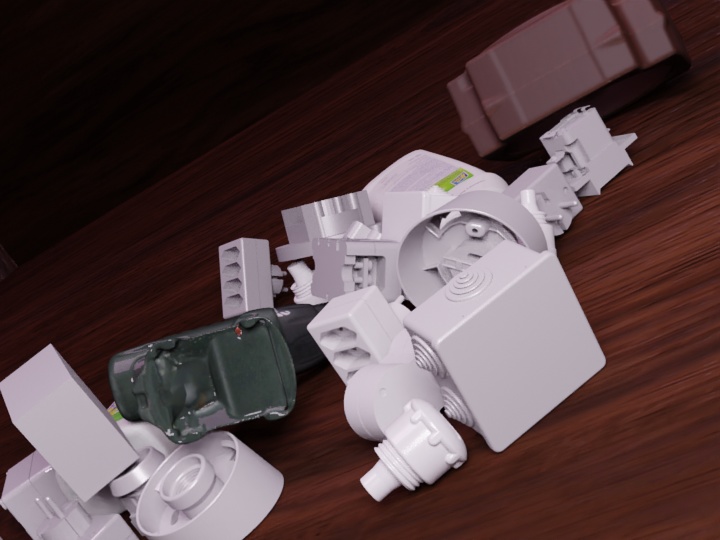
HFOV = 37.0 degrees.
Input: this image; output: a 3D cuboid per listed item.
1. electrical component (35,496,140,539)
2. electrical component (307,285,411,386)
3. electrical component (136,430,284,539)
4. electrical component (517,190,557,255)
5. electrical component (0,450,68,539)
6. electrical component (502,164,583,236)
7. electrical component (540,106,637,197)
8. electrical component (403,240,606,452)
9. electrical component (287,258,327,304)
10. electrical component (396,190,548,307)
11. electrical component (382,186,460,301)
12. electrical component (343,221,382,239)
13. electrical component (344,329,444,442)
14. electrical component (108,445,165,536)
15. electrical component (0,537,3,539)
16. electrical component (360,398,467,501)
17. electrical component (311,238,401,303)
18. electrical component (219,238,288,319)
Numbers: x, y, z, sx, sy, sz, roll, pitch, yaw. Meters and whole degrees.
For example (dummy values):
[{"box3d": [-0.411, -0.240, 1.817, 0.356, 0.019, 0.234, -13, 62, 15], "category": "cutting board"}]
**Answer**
[{"box3d": [-0.217, 0.199, 0.809, 0.083, 0.075, 0.047, -17, 22, 48], "category": "electrical component"}, {"box3d": [0.018, 0.048, 0.775, 0.047, 0.083, 0.075, -19, 21, 44], "category": "electrical component"}, {"box3d": [-0.106, 0.163, 0.760, 0.099, 0.064, 0.099, -29, 29, 18], "category": "electrical component"}, {"box3d": [0.131, -0.031, 0.822, 0.035, 0.061, 0.035, -3, -10, -1], "category": "electrical component"}, {"box3d": [-0.278, 0.197, 0.971, 0.061, 0.061, 0.096, -35, 15, -6], "category": "electrical component"}, {"box3d": [0.145, -0.045, 0.868, 0.083, 0.047, 0.076, -41, 16, -24], "category": "electrical component"}, {"box3d": [0.191, -0.101, 0.918, 0.081, 0.063, 0.042, -39, 17, -22], "category": "electrical component"}, {"box3d": [0.084, 0.042, 0.630, 0.100, 0.099, 0.048, -37, 28, -12], "category": "electrical component"}, {"box3d": [-0.046, 0.018, 1.043, 0.048, 0.062, 0.048, -31, 15, 10], "category": "electrical component"}, {"box3d": [0.084, -0.007, 0.783, 0.099, 0.099, 0.064, -22, 13, 39], "category": "electrical component"}, {"box3d": [0.056, -0.020, 0.889, 0.048, 0.099, 0.100, 1, 3, -20], "category": "electrical component"}, {"box3d": [0.011, 0.002, 0.964, 0.057, 0.078, 0.058, -57, 10, -7], "category": "electrical component"}, {"box3d": [0.059, 0.060, 0.709, 0.138, 0.052, 0.074, -41, 17, -28], "category": "electrical component"}, {"box3d": [-0.160, 0.169, 0.824, 0.066, 0.055, 0.048, -19, 21, 43], "category": "electrical component"}, {"box3d": [-0.325, 0.243, 0.850, 0.108, 0.108, 0.060, -29, 9, 18], "category": "electrical component"}, {"box3d": [0.029, 0.110, 0.636, 0.062, 0.048, 0.048, -41, 15, 0], "category": "electrical component"}, {"box3d": [0.000, 0.000, 0.882, 0.056, 0.050, 0.089, 0, 4, -20], "category": "electrical component"}, {"box3d": [-0.112, 0.011, 1.200, 0.076, 0.083, 0.047, 4, -14, -40], "category": "electrical component"}]
